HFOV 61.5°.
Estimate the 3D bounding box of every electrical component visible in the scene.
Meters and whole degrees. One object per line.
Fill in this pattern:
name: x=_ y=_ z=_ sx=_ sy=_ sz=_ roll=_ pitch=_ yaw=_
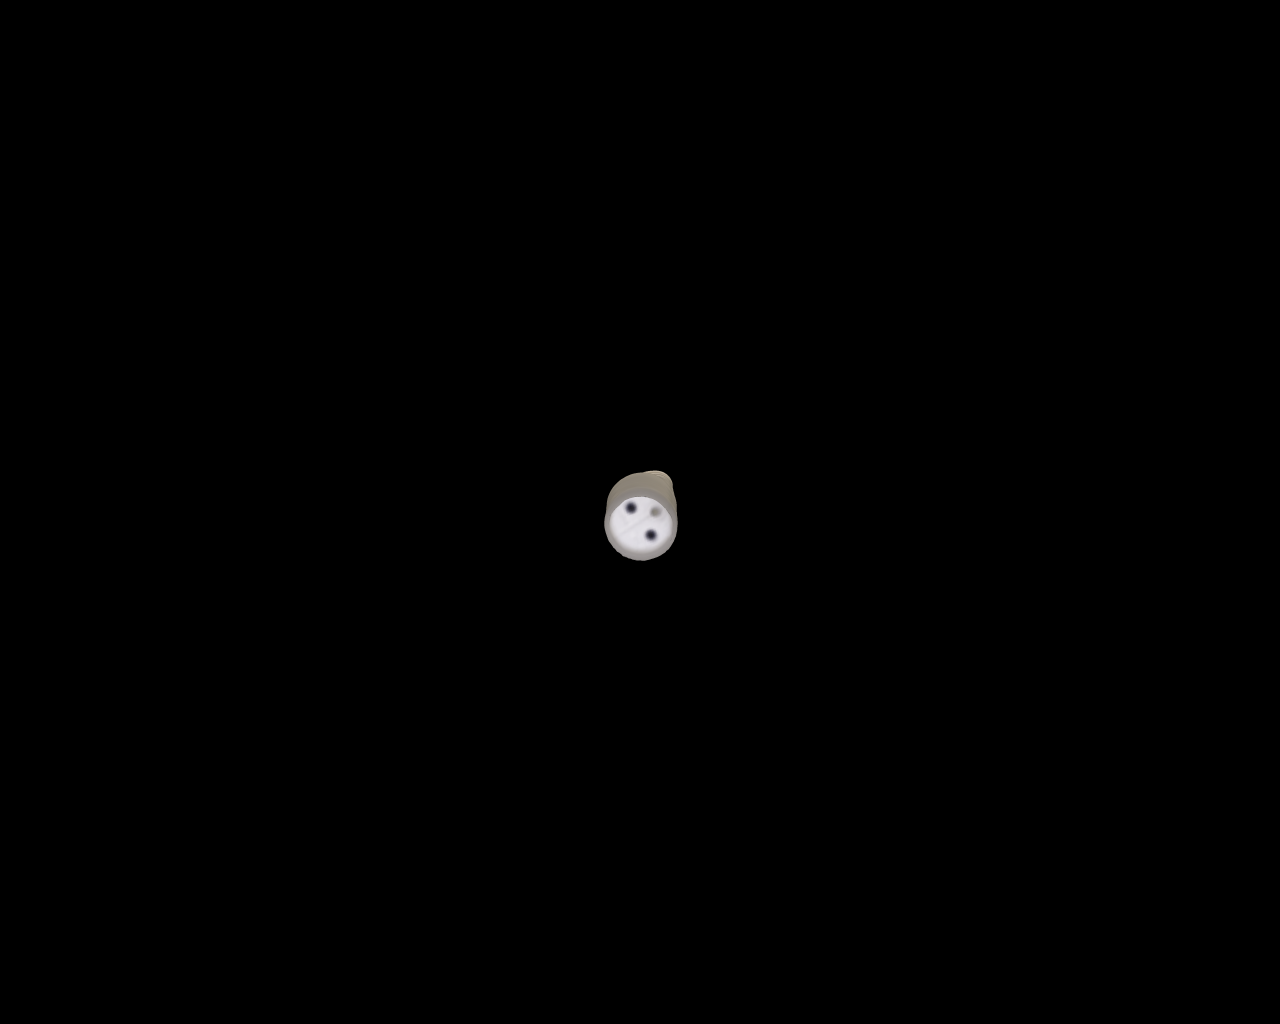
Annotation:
electrical component: x=0.001 y=-0.003 z=0.650 sx=0.043 sy=0.043 sz=0.081 roll=0 pitch=18 yaw=0
